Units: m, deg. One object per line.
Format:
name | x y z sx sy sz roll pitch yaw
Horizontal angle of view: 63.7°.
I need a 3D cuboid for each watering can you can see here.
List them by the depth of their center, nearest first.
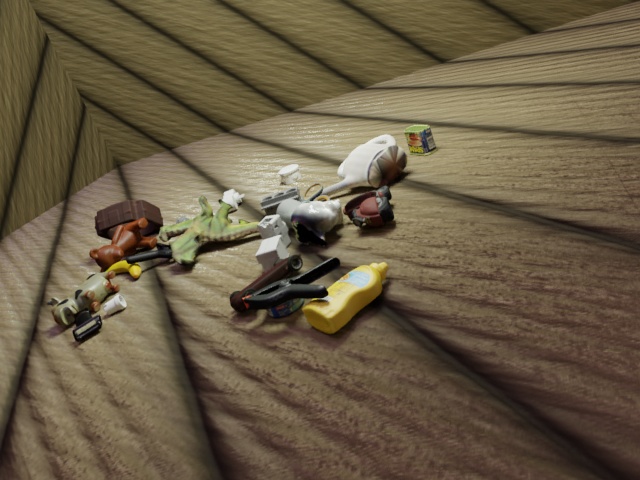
watering can | 0.124 -0.205 1.578 0.351 0.102 0.226 -45 31 -16

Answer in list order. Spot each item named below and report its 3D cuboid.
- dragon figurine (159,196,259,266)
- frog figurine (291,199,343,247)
dragon figurine | -0.334 -0.005 1.548 0.412 0.119 0.247 15 53 37
frog figurine | 0.004 -0.068 1.351 0.162 0.122 0.136 -52 15 -31
